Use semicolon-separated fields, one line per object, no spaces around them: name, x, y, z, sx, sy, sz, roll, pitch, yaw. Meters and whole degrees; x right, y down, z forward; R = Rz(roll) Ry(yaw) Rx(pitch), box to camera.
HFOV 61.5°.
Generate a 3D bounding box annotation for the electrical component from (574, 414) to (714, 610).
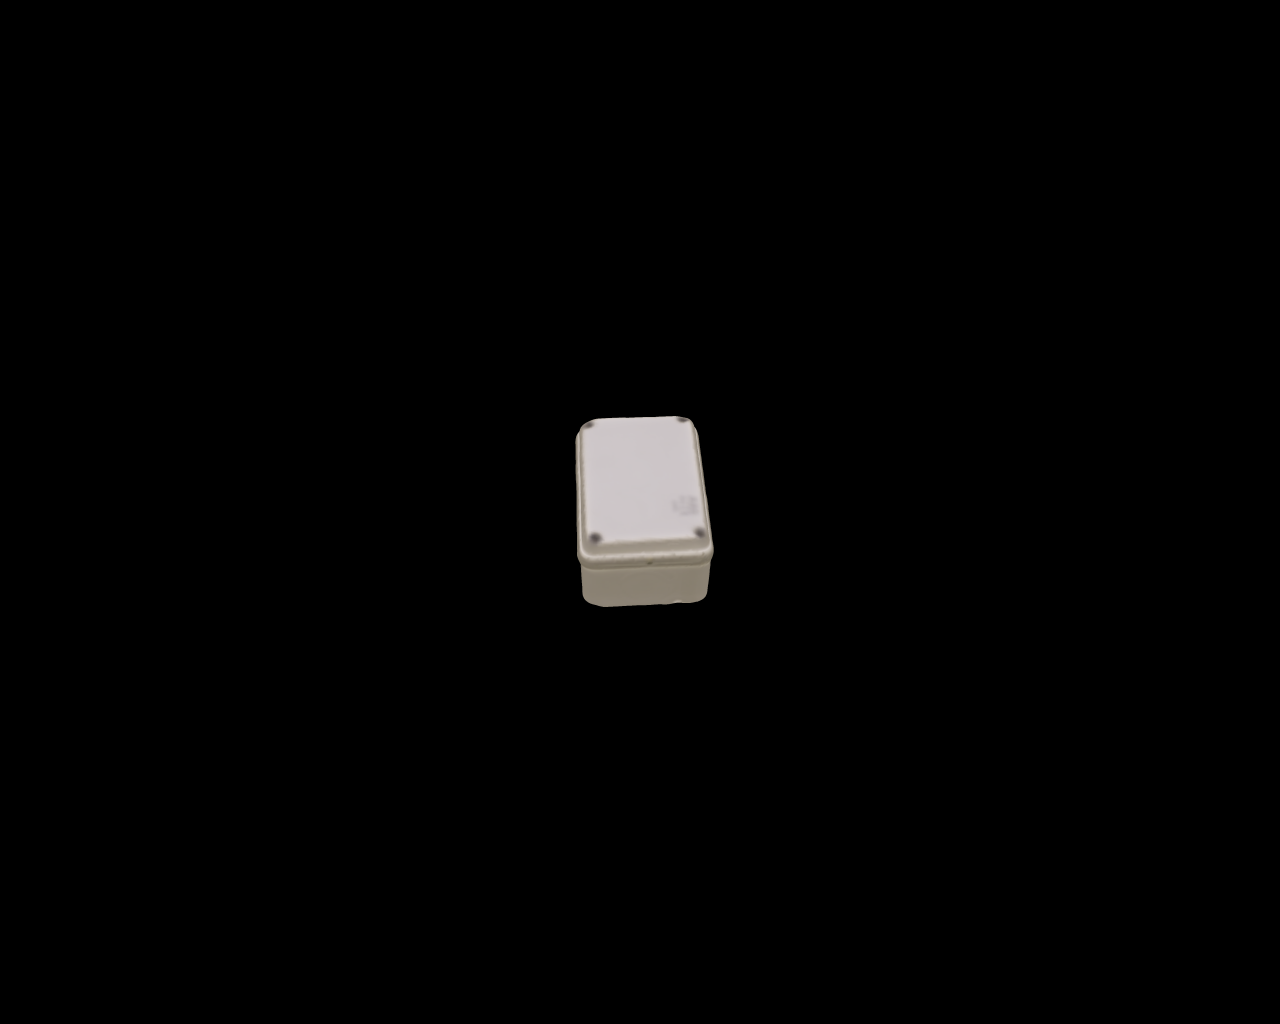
electrical component;0.001;-0.003;0.650;0.078;0.113;0.057;-2;-43;-2
